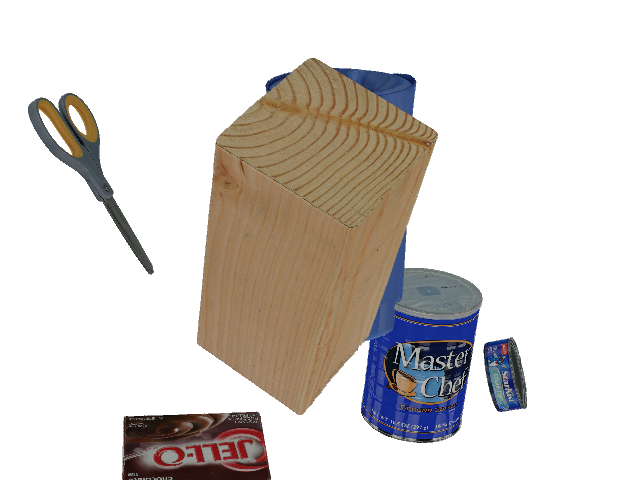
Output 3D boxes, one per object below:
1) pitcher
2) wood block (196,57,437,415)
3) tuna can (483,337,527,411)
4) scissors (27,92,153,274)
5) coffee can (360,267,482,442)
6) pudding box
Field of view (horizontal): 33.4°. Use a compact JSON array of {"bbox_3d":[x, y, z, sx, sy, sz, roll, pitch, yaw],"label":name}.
[{"bbox_3d":[0.015,-0.030,0.974,0.149,0.243,0.145,-7,21,-15],"label":"pitcher"},{"bbox_3d":[-0.010,0.005,0.648,0.091,0.090,0.206,33,-35,15],"label":"wood block"},{"bbox_3d":[0.221,0.160,1.273,0.034,0.086,0.086,-12,-4,16],"label":"tuna can"},{"bbox_3d":[-0.217,-0.066,1.065,0.016,0.201,0.096,-24,27,24],"label":"scissors"},{"bbox_3d":[0.097,0.111,1.045,0.103,0.140,0.103,5,22,-2],"label":"coffee can"},{"bbox_3d":[-0.097,0.174,0.829,0.113,0.039,0.090,-2,25,-8],"label":"pudding box"}]
